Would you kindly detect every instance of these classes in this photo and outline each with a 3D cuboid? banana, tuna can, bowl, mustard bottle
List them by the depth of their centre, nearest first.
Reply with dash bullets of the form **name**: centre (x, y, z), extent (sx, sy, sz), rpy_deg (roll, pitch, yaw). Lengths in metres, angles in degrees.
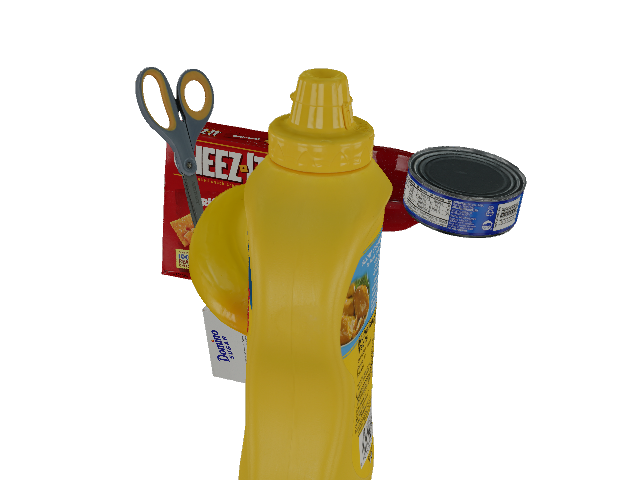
- **mustard bottle**: centre (-0.002, 0.024, 0.440), extent (0.058, 0.192, 0.096), rpy_deg (8, 25, 10)
- **banana**: centre (-0.046, 0.002, 0.650), extent (0.070, 0.037, 0.197), rpy_deg (0, 24, 9)
- **tuna can**: centre (0.103, -0.036, 0.773), extent (0.086, 0.034, 0.086), rpy_deg (6, 29, -3)
- **bowl**: centre (0.067, -0.054, 1.205), extent (0.162, 0.055, 0.162), rpy_deg (7, 26, -3)

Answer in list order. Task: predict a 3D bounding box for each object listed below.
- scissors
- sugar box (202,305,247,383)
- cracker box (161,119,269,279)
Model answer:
- **scissors**: centre (-0.128, -0.093, 1.120), extent (0.096, 0.202, 0.016), rpy_deg (-33, 14, -33)
- **sugar box**: centre (-0.035, 0.114, 1.130), extent (0.176, 0.093, 0.048), rpy_deg (12, 34, 25)
- **cracker box**: centre (-0.128, -0.044, 1.454), extent (0.164, 0.214, 0.072), rpy_deg (11, 24, 12)
